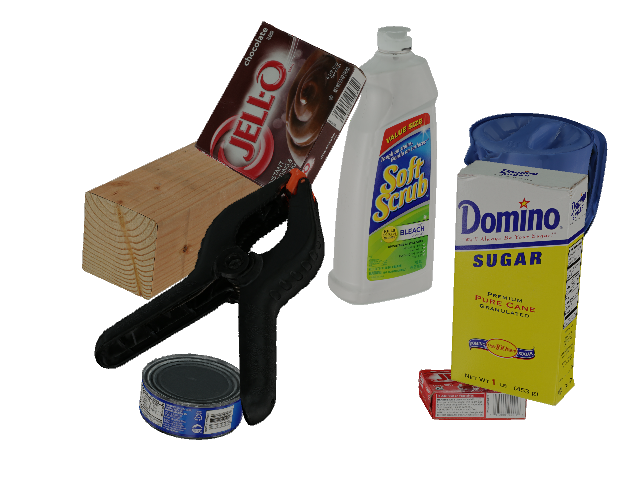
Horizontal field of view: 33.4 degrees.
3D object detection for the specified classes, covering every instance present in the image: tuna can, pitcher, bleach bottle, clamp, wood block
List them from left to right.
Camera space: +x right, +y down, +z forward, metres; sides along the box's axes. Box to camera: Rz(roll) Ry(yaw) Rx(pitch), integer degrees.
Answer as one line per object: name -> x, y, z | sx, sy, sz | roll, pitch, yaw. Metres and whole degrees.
wood block -> -0.145, -0.030, 1.118 | 0.090, 0.091, 0.205 | 22, 30, 22
tuna can -> -0.103, 0.126, 0.864 | 0.086, 0.034, 0.086 | 8, 20, -3
clamp -> -0.042, 0.031, 0.639 | 0.120, 0.171, 0.039 | 28, -24, 26
bleach bottle -> 0.059, -0.070, 0.992 | 0.102, 0.251, 0.068 | -10, 24, -23
pitcher -> 0.239, -0.017, 1.208 | 0.149, 0.243, 0.145 | 6, 27, 14

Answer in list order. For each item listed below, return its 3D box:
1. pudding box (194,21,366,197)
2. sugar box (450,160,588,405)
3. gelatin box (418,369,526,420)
pudding box -> -0.030, -0.097, 0.811 | 0.090, 0.113, 0.039 | 30, 0, 23
sugar box -> 0.151, 0.032, 0.823 | 0.093, 0.176, 0.048 | 10, 24, 31
gelatin box -> 0.140, 0.142, 0.992 | 0.089, 0.030, 0.073 | 1, 9, -3
